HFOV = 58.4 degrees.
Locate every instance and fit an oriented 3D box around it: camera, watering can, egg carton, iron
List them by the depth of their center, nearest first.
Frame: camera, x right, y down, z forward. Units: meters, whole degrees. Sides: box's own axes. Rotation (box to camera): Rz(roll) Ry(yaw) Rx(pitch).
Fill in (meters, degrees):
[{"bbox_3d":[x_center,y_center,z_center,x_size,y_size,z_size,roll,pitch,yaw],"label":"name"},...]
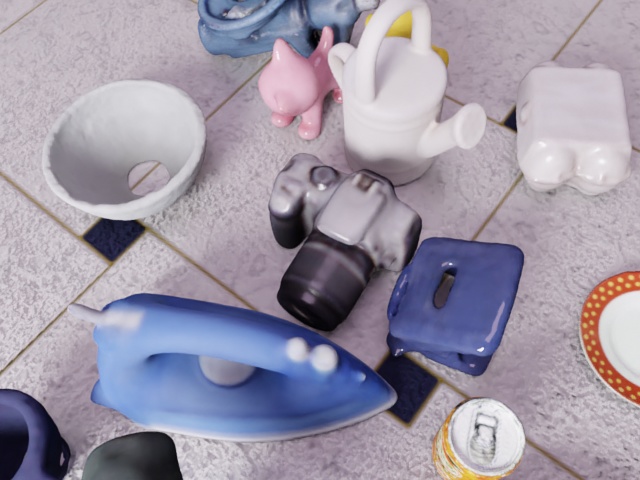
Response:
[{"bbox_3d":[-0.064,0.093,0.458,0.258,0.141,0.118,6,63,7],"label":"iron"},{"bbox_3d":[0.005,0.002,0.524,0.143,0.101,0.137,26,67,17],"label":"camera"},{"bbox_3d":[0.077,-0.142,0.541,0.172,0.194,0.101,19,65,14],"label":"watering can"},{"bbox_3d":[0.255,-0.117,0.585,0.107,0.069,0.150,4,63,7],"label":"egg carton"}]

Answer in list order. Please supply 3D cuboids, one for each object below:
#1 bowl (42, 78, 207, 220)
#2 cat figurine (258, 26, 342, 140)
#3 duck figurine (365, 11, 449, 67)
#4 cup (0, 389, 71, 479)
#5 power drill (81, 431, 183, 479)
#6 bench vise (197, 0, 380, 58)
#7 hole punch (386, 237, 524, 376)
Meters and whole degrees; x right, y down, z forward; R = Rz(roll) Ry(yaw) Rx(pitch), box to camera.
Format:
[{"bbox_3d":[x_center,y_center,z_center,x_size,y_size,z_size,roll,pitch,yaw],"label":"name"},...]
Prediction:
[{"bbox_3d":[-0.192,-0.084,0.599,0.167,0.075,0.167,-2,62,4],"label":"bowl"},{"bbox_3d":[-0.019,-0.171,0.607,0.067,0.118,0.128,28,68,18],"label":"cat figurine"},{"bbox_3d":[0.095,-0.223,0.643,0.104,0.086,0.077,19,65,14],"label":"duck figurine"},{"bbox_3d":[-0.230,0.178,0.453,0.117,0.095,0.092,22,66,15],"label":"cup"},{"bbox_3d":[-0.081,0.240,0.345,0.075,0.208,0.229,-19,62,-5],"label":"power drill"},{"bbox_3d":[-0.046,-0.292,0.615,0.207,0.220,0.121,-12,62,-2],"label":"bench vise"},{"bbox_3d":[0.113,0.052,0.495,0.101,0.091,0.109,19,65,14],"label":"hole punch"}]
